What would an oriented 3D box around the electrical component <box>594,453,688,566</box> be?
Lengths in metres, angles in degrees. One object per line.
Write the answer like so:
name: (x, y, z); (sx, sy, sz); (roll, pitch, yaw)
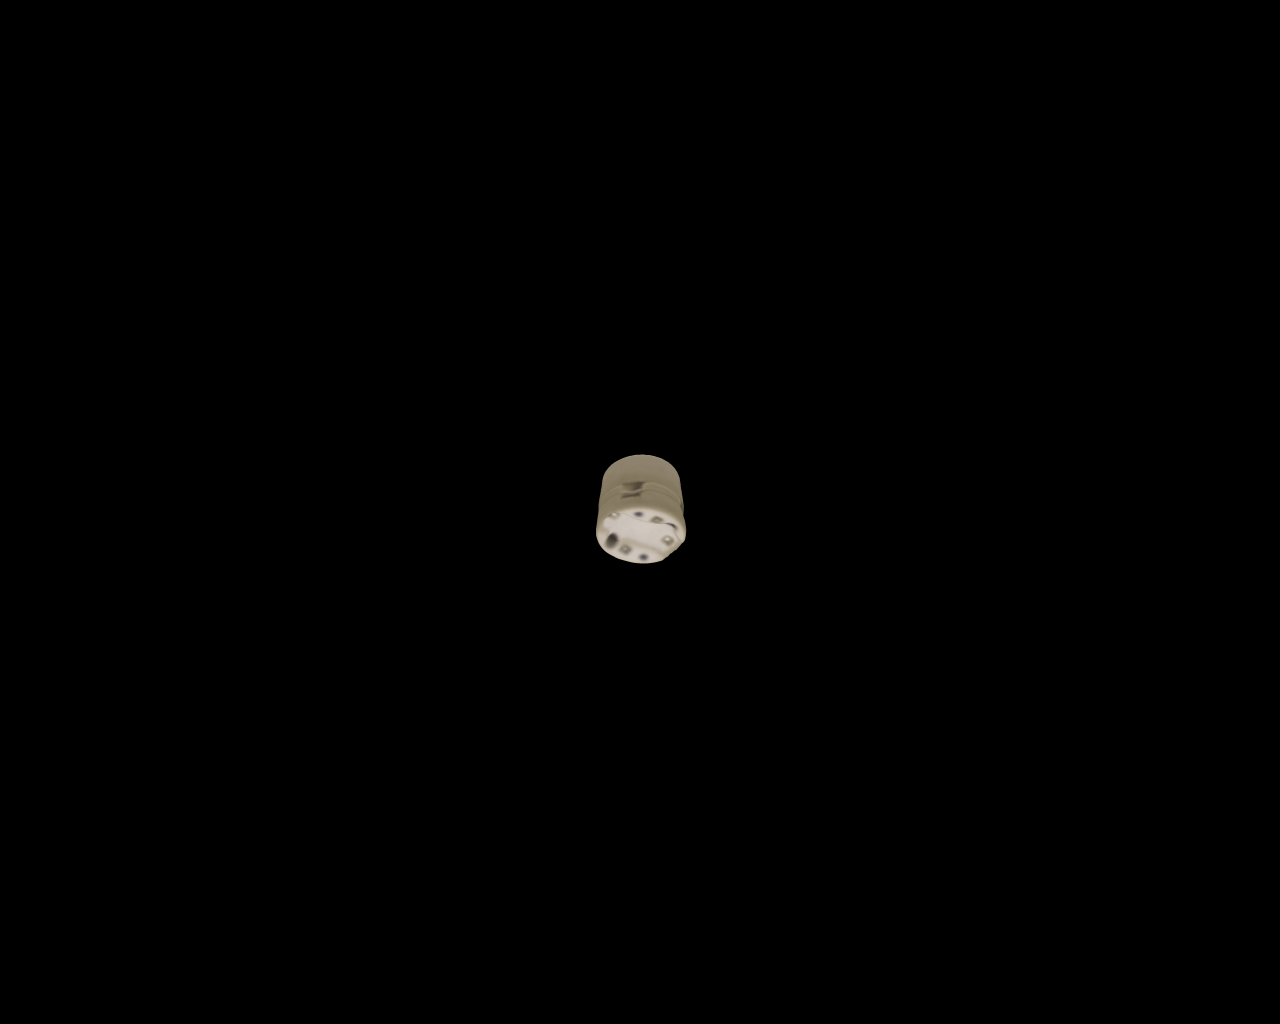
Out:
electrical component: (0.001, -0.003, 0.650); (0.055, 0.047, 0.055); (0, -42, 0)
